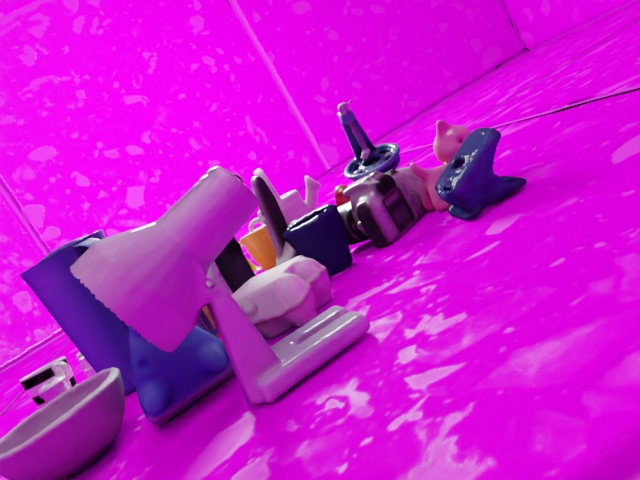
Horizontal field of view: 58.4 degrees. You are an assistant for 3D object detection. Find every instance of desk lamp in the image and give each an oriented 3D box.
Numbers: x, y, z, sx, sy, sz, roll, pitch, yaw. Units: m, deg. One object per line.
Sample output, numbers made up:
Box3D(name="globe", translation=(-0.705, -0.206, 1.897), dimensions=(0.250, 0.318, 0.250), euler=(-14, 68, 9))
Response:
Box3D(name="desk lamp", translation=(-0.096, 0.051, 0.556), dimensions=(0.203, 0.213, 0.117), euler=(-33, 10, -15))

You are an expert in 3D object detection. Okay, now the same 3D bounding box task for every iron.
Box3D(name="iron", translation=(-0.191, 0.122, 0.710), dimensions=(0.119, 0.141, 0.258), euler=(-33, 9, -15))

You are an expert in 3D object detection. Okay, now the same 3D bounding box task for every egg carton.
Box3D(name="egg carton", translation=(-0.060, 0.080, 0.741), dimensions=(0.150, 0.069, 0.107), euler=(-25, 11, 31))

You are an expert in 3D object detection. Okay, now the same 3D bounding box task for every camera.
Box3D(name="camera", translation=(0.081, -0.053, 0.908), dimensions=(0.136, 0.101, 0.143), euler=(-21, 13, 46))

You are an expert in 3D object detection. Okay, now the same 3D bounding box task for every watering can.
Box3D(name="watering can", translation=(-0.076, -0.071, 1.222), dimensions=(0.173, 0.194, 0.100), euler=(-35, 10, -23))

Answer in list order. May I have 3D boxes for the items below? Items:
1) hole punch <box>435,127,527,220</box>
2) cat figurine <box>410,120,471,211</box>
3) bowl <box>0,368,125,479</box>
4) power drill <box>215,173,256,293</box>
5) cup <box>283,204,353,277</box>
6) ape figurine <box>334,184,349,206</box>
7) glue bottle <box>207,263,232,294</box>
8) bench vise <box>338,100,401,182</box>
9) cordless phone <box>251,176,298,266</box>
Box3D(name="hole punch", translation=(0.198, -0.088, 0.751), dimensions=(0.101, 0.091, 0.108), euler=(-31, 9, 0))
Box3D(name="cat figurine", translation=(0.193, -0.122, 0.872), dimensions=(0.128, 0.118, 0.067), euler=(-33, 10, -15))
Box3D(name="bowl", translation=(-0.292, 0.229, 0.670), dimensions=(0.167, 0.075, 0.167), euler=(-30, 9, 6))
Box3D(name="power drill", translation=(-0.128, 0.018, 0.854), dimensions=(0.076, 0.208, 0.229), euler=(-37, 11, -36))
Box3D(name="cup", translation=(0.008, 0.003, 0.862), dimensions=(0.091, 0.095, 0.118), euler=(-28, 10, 17))
Box3D(name="ape figurine", translation=(0.055, -0.060, 1.064), dimensions=(0.078, 0.092, 0.076), euler=(-31, 9, 1))
Box3D(name="glue bottle", translation=(-0.188, 0.045, 1.014), dimensions=(0.037, 0.173, 0.078), euler=(-24, 12, 37))
Box3D(name="bench vise", translation=(0.083, -0.171, 1.166), dimensions=(0.121, 0.220, 0.207), euler=(-33, 9, -14))
Box3D(name="cordless phone", translation=(-0.067, -0.022, 0.949), dimensions=(0.094, 0.185, 0.147), euler=(-33, 9, -12))
